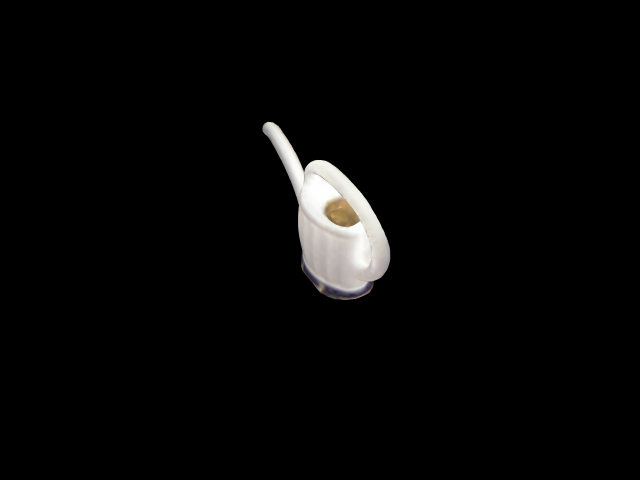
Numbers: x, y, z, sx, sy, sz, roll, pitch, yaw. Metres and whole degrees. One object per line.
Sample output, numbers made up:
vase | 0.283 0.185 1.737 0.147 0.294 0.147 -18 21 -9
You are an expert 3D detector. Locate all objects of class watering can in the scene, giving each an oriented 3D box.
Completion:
watering can | 0.003 -0.043 0.850 0.105 0.219 0.354 -22 46 -23
